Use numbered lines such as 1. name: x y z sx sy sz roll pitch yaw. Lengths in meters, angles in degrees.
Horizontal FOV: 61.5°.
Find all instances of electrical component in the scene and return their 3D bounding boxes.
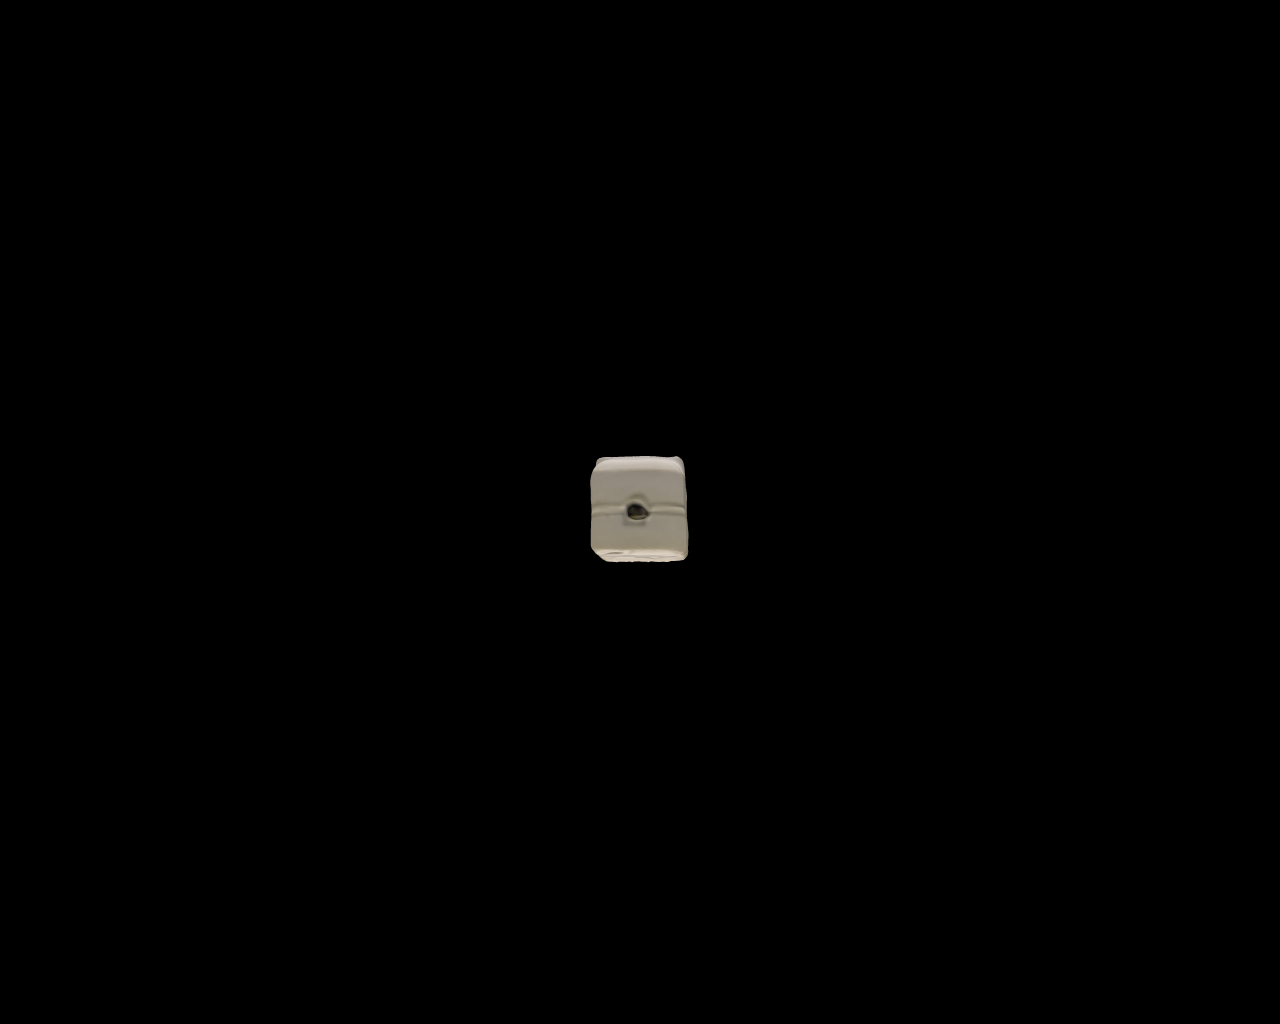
1. electrical component: 0.001 -0.003 0.650 0.054 0.059 0.095 0 -7 4
